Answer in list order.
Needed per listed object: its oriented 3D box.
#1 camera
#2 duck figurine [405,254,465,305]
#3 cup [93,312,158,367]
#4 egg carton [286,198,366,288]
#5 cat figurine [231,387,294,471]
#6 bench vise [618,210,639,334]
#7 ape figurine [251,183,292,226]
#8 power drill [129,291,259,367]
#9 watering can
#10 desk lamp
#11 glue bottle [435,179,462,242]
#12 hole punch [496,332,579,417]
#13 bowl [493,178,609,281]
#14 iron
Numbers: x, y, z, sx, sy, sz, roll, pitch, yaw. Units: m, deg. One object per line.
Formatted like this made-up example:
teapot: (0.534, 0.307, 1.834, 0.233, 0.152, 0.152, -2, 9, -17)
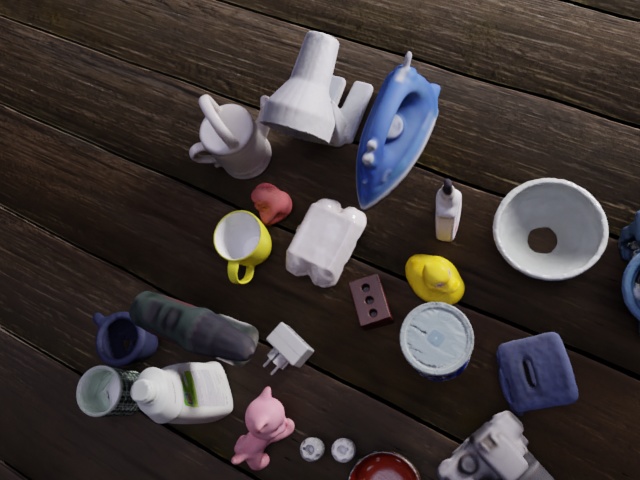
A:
camera: (0.259, 0.335, 0.810, 0.143, 0.101, 0.136, -42, 69, -2)
duck figurine: (0.183, 0.057, 0.921, 0.104, 0.086, 0.077, 36, 84, 20)
cup: (-0.335, 0.170, 0.997, 0.117, 0.095, 0.092, 33, 83, 20)
egg carton: (0.009, 0.004, 0.985, 0.107, 0.069, 0.150, 23, 79, 18)
cat figurine: (-0.094, 0.296, 0.892, 0.067, 0.118, 0.128, 34, 83, 20)
bench vise: (0.472, 0.028, 0.794, 0.121, 0.220, 0.207, -19, 70, 7)
ape figurine: (-0.094, -0.069, 1.019, 0.076, 0.092, 0.078, 6, 74, 15)
power drill: (-0.176, 0.147, 0.908, 0.229, 0.209, 0.076, 16, 77, 17)
watering can: (-0.156, -0.196, 1.017, 0.100, 0.194, 0.173, 40, 85, 21)
desk lamp: (-0.003, -0.241, 0.987, 0.117, 0.214, 0.203, 18, 78, 17)
glue bottle: (0.202, -0.057, 0.905, 0.037, 0.173, 0.078, 8, 75, 15)
hole punch: (0.316, 0.199, 0.844, 0.101, 0.091, 0.108, -14, 71, 8)
bowl: (0.359, -0.009, 0.908, 0.167, 0.075, 0.167, -4, 72, 12)
iron: (0.116, -0.187, 0.982, 0.118, 0.142, 0.258, 20, 78, 18)
